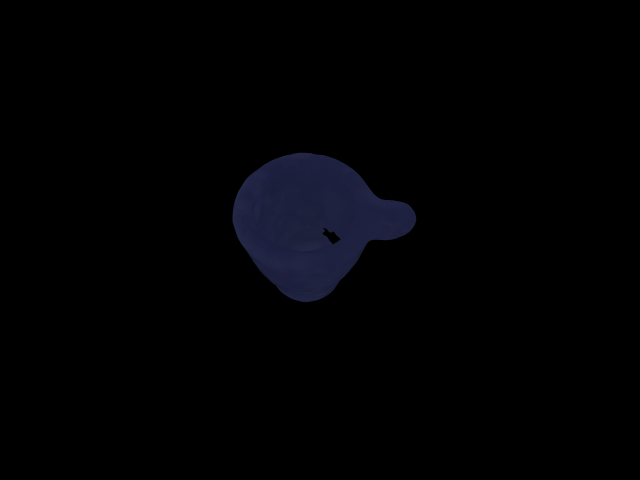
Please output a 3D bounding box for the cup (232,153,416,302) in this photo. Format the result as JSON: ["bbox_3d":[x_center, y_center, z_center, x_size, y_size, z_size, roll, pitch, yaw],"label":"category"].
[{"bbox_3d":[0.004,0.001,0.400,0.117,0.095,0.091,0,58,0],"label":"cup"}]
